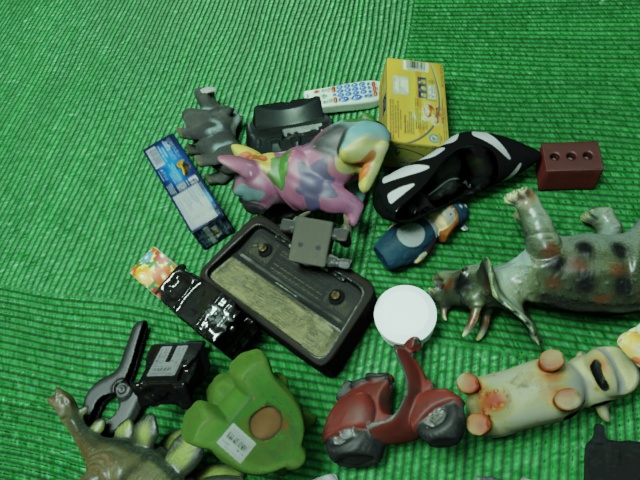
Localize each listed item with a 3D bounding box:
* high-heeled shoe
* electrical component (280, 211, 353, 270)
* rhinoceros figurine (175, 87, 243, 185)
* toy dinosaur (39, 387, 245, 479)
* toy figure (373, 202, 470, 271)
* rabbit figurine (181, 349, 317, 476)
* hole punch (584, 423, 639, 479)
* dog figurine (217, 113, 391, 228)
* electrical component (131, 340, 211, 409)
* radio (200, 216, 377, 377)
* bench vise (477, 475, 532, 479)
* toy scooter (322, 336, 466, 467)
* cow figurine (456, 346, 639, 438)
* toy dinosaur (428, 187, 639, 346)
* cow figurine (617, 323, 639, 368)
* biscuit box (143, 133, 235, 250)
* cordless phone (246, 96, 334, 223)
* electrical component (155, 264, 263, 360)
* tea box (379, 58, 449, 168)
[{"bbox_3d":[0.193,-0.081,0.731,0.249,0.086,0.145,-10,29,6],"label":"high-heeled shoe"},{"bbox_3d":[-0.003,-0.002,0.717,0.102,0.045,0.078,4,86,14],"label":"electrical component"},{"bbox_3d":[-0.181,-0.183,0.909,0.112,0.073,0.190,-26,61,-3],"label":"rhinoceros figurine"},{"bbox_3d":[-0.169,0.333,0.614,0.198,0.105,0.472,-41,68,-16],"label":"toy dinosaur"},{"bbox_3d":[0.151,-0.012,0.767,0.154,0.058,0.064,-32,98,-9],"label":"toy figure"},{"bbox_3d":[-0.078,0.203,0.649,0.159,0.170,0.121,37,77,-16],"label":"rabbit figurine"},{"bbox_3d":[0.347,0.276,0.567,0.116,0.092,0.142,-10,59,39],"label":"hole punch"},{"bbox_3d":[-0.028,-0.110,0.764,0.219,0.191,0.108,19,26,-3],"label":"dog figurine"},{"bbox_3d":[-0.180,0.159,0.689,0.075,0.047,0.119,-2,32,13],"label":"electrical component"},{"bbox_3d":[-0.039,0.071,0.745,0.230,0.073,0.131,32,71,24],"label":"radio"},{"bbox_3d":[0.222,0.365,0.520,0.241,0.128,0.223,27,59,1],"label":"bench vise"},{"bbox_3d":[0.082,0.188,0.643,0.184,0.075,0.135,-25,44,27],"label":"toy scooter"},{"bbox_3d":[0.266,0.175,0.618,0.195,0.127,0.085,-22,59,15],"label":"cow figurine"},{"bbox_3d":[0.347,0.034,0.675,0.405,0.131,0.192,-3,73,4],"label":"toy dinosaur"},{"bbox_3d":[0.400,0.098,0.593,0.167,0.098,0.068,-1,43,-42],"label":"cow figurine"},{"bbox_3d":[-0.214,-0.081,0.867,0.059,0.062,0.203,-33,61,-7],"label":"biscuit box"},{"bbox_3d":[-0.036,-0.124,0.858,0.147,0.088,0.184,-11,76,-10],"label":"cordless phone"},{"bbox_3d":[-0.142,0.103,0.712,0.115,0.134,0.058,35,73,22],"label":"electrical component"},{"bbox_3d":[0.145,-0.198,0.848,0.098,0.068,0.169,7,64,-3],"label":"tea box"}]
